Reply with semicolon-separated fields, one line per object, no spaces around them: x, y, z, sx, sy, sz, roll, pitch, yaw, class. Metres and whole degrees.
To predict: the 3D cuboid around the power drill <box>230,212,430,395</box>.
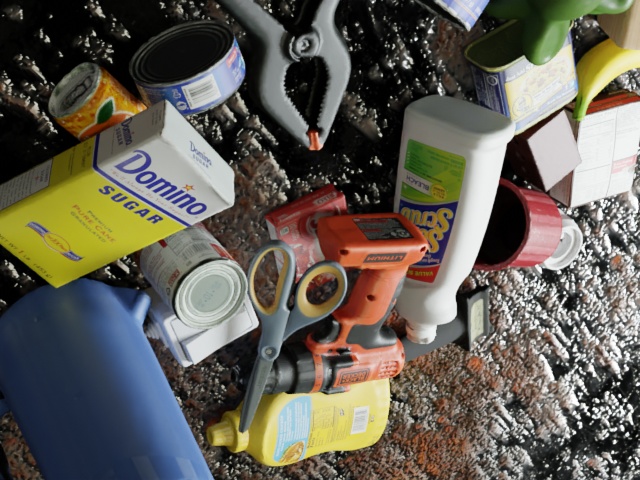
0.014;0.066;1.002;0.184;0.057;0.188;-5;129;-31;power drill

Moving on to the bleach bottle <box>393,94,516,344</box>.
0.117;-0.007;1.027;0.067;0.103;0.251;-27;132;-43;bleach bottle

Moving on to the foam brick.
0.219;-0.098;1.067;0.051;0.053;0.078;-38;130;-7;foam brick

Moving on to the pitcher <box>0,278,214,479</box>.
-0.179;0.157;0.849;0.144;0.243;0.149;1;123;-34;pitcher

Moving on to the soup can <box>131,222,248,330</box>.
-0.112;0.022;0.901;0.068;0.102;0.068;-15;124;-24;soup can

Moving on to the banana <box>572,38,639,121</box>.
0.324;-0.180;1.090;0.197;0.037;0.069;-20;116;-25;banana

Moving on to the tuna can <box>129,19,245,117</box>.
-0.102;-0.133;0.825;0.086;0.086;0.033;-31;131;-13;tuna can

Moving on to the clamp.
-0.013;-0.175;0.886;0.164;0.036;0.210;-26;127;-14;clamp

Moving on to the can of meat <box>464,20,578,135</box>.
0.194;-0.159;1.013;0.102;0.057;0.084;-31;131;-12;can of meat

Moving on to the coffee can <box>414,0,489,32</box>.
0.121;-0.258;0.876;0.102;0.103;0.140;27;101;-40;coffee can

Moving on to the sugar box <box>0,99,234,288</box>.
-0.163;-0.032;0.823;0.176;0.048;0.093;-22;135;22;sugar box

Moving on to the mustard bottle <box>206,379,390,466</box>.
-0.024;0.180;1.080;0.191;0.058;0.096;-8;121;-29;mustard bottle

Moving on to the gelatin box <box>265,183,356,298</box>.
-0.007;0.001;1.001;0.073;0.030;0.089;-25;129;-17;gelatin box

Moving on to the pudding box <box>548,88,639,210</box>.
0.291;-0.096;1.123;0.089;0.039;0.113;-15;122;-23;pudding box

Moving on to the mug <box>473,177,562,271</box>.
0.182;-0.009;1.078;0.117;0.093;0.081;-30;159;35;mug

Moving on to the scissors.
-0.026;0.090;0.952;0.096;0.016;0.202;-1;118;-4;scissors

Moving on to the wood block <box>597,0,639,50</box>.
0.329;-0.284;0.982;0.090;0.091;0.206;4;118;-4;wood block
